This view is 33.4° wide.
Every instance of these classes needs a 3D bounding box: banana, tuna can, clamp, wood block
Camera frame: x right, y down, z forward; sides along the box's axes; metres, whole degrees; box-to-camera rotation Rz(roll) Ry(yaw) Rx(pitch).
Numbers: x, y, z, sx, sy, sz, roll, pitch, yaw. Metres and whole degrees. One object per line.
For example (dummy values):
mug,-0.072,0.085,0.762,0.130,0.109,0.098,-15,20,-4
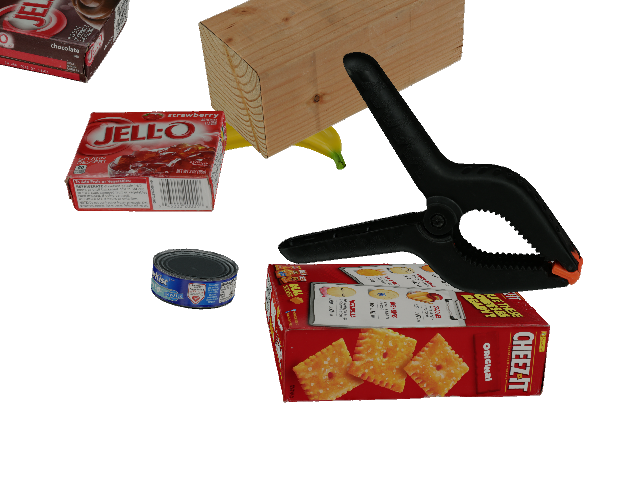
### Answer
banana,-0.056,-0.127,1.305,0.198,0.037,0.069,7,39,17
tuna can,-0.127,0.038,1.069,0.086,0.034,0.086,8,18,-3
clamp,0.082,-0.029,0.730,0.210,0.165,0.036,18,28,11
wood block,0.014,-0.166,0.893,0.205,0.091,0.090,-29,52,-22

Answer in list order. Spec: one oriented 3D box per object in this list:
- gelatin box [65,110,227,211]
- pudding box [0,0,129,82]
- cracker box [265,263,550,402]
gelatin box,-0.107,-0.051,0.667,0.089,0.030,0.073,0,39,4
pudding box,-0.206,-0.171,0.829,0.090,0.039,0.113,13,36,1
cracker box,0.065,0.076,0.914,0.213,0.072,0.164,0,17,-8
